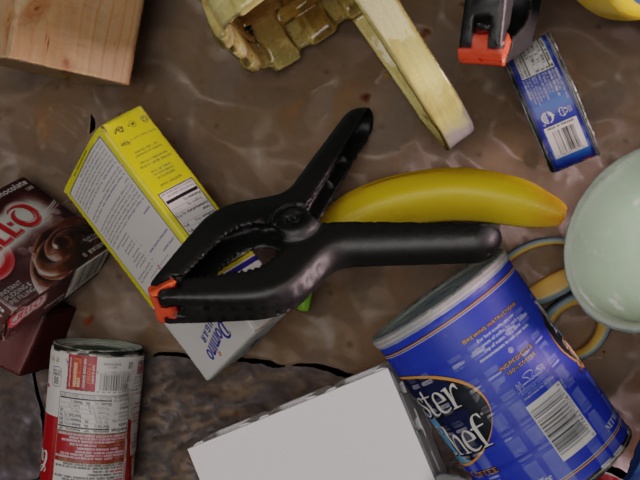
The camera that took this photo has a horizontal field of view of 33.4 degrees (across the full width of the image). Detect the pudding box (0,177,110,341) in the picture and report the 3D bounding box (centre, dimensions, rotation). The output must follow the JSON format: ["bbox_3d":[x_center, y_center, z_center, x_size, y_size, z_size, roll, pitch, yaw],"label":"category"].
[{"bbox_3d":[-0.217,0.011,0.753,0.090,0.113,0.039,36,124,9],"label":"pudding box"}]

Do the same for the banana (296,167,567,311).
[{"bbox_3d":[0.065,-0.014,0.733,0.198,0.037,0.069,-19,101,13],"label":"banana"}]

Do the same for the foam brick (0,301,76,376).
[{"bbox_3d":[-0.231,0.060,0.788,0.078,0.053,0.051,23,95,12],"label":"foam brick"}]

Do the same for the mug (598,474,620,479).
[{"bbox_3d":[0.172,0.207,0.686,0.093,0.081,0.117,28,96,11],"label":"mug"}]

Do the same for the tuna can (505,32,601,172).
[{"bbox_3d":[0.148,-0.087,0.686,0.034,0.086,0.086,-23,86,13],"label":"tuna can"}]

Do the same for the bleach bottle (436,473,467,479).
[{"bbox_3d":[0.043,0.262,0.694,0.102,0.068,0.251,19,108,8],"label":"bleach bottle"}]

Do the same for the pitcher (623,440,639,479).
[{"bbox_3d":[0.293,0.161,0.574,0.243,0.149,0.145,26,82,16],"label":"pitcher"}]

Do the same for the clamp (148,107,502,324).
[{"bbox_3d":[-0.004,0.001,0.667,0.209,0.036,0.165,-31,46,-20],"label":"clamp"}]

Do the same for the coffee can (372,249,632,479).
[{"bbox_3d":[0.115,0.091,0.680,0.103,0.102,0.140,-36,89,10],"label":"coffee can"}]

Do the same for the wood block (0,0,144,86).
[{"bbox_3d":[-0.170,-0.218,0.737,0.091,0.090,0.206,14,95,54],"label":"wood block"}]

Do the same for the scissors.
[{"bbox_3d":[0.213,0.018,0.709,0.202,0.016,0.096,-19,88,12],"label":"scissors"}]

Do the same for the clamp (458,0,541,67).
[{"bbox_3d":[0.118,-0.178,0.639,0.039,0.171,0.120,0,135,30],"label":"clamp"}]

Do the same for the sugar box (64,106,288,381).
[{"bbox_3d":[-0.101,0.004,0.741,0.176,0.048,0.093,51,142,5],"label":"sugar box"}]

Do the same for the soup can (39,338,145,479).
[{"bbox_3d":[-0.163,0.125,0.765,0.068,0.068,0.102,5,91,12],"label":"soup can"}]

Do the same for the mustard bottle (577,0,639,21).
[{"bbox_3d":[0.194,-0.175,0.633,0.191,0.058,0.096,12,94,-31],"label":"mustard bottle"}]
